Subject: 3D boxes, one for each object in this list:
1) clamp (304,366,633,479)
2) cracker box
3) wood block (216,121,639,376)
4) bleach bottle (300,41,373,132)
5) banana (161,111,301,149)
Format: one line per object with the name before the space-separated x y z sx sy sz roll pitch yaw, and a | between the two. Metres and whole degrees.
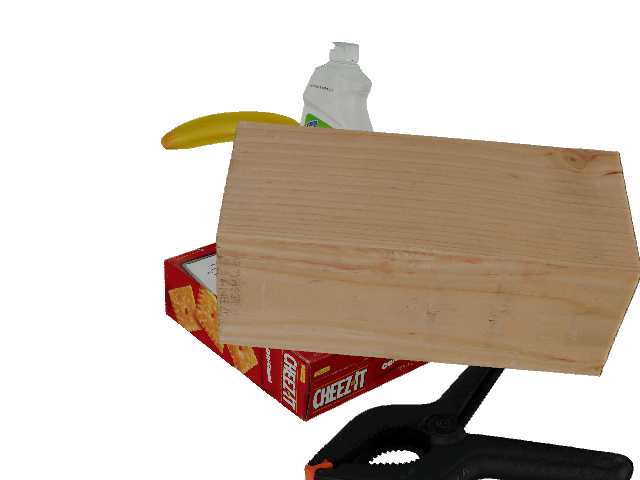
clamp | 0.085 0.134 0.744 0.209 0.036 0.165 -10 29 -13
cracker box | -0.019 0.064 0.986 0.163 0.072 0.214 -20 36 -36
wood block | 0.052 0.005 0.573 0.206 0.090 0.090 5 -44 1
bleach bottle | 0.019 -0.083 1.140 0.103 0.251 0.067 17 18 37
banana | -0.096 -0.132 1.315 0.198 0.037 0.069 6 40 15
